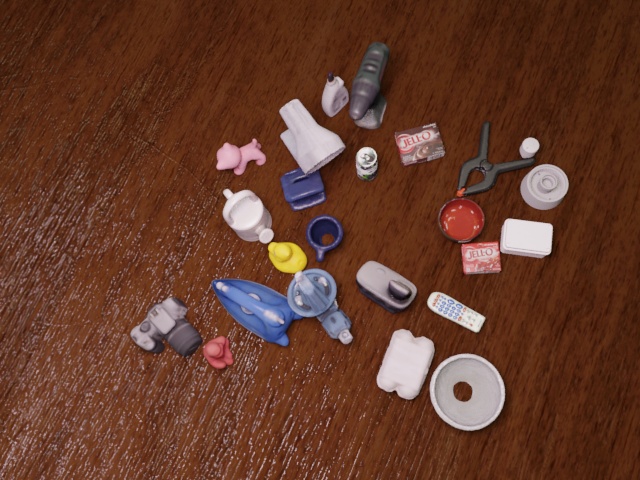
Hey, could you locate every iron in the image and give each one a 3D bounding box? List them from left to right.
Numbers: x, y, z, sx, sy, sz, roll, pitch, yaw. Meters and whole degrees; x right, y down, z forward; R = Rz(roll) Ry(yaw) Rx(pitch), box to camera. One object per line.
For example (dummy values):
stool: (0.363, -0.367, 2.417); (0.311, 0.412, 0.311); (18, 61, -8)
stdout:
iron: (-0.173, 0.152, 1.384); (0.258, 0.141, 0.119); (27, 80, 12)

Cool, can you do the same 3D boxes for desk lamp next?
desk lamp: (-0.029, -0.248, 1.433); (0.118, 0.214, 0.203); (-34, 75, -3)

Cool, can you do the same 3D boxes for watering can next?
watering can: (-0.179, -0.064, 1.412); (0.172, 0.194, 0.101); (24, 80, 12)

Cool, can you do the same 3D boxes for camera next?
camera: (-0.371, 0.230, 1.406); (0.136, 0.101, 0.143); (43, 84, 14)

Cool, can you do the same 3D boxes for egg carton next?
egg carton: (0.203, 0.292, 1.347); (0.107, 0.069, 0.150); (19, 79, 10)

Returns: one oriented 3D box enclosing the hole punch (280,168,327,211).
hole punch: (-0.047, -0.140, 1.471); (0.108, 0.091, 0.101); (-19, 75, 1)

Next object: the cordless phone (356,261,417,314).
cordless phone: (0.154, 0.100, 1.341); (0.147, 0.185, 0.094); (29, 81, 12)

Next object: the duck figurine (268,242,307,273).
duck figurine: (-0.084, 0.038, 1.433); (0.104, 0.086, 0.077); (28, 80, 12)

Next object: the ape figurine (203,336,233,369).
ape figurine: (-0.251, 0.270, 1.388); (0.076, 0.092, 0.078); (20, 79, 11)

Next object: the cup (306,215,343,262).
cup: (0.013, 0.005, 1.426); (0.091, 0.095, 0.118); (7, 77, 8)

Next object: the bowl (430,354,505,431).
bowl: (0.334, 0.348, 1.317); (0.167, 0.075, 0.167); (-1, 76, 6)

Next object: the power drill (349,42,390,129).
power drill: (0.124, -0.368, 1.450); (0.075, 0.208, 0.230); (13, 78, 10)

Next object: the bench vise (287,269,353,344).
bench vise: (0.008, 0.139, 1.328); (0.207, 0.220, 0.121); (33, 82, 13)

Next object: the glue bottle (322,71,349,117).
glue bottle: (0.035, -0.387, 1.482); (0.078, 0.173, 0.037); (-44, 75, -5)

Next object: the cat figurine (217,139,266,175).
cat figurine: (-0.214, -0.224, 1.496); (0.128, 0.118, 0.067); (-28, 75, -1)
